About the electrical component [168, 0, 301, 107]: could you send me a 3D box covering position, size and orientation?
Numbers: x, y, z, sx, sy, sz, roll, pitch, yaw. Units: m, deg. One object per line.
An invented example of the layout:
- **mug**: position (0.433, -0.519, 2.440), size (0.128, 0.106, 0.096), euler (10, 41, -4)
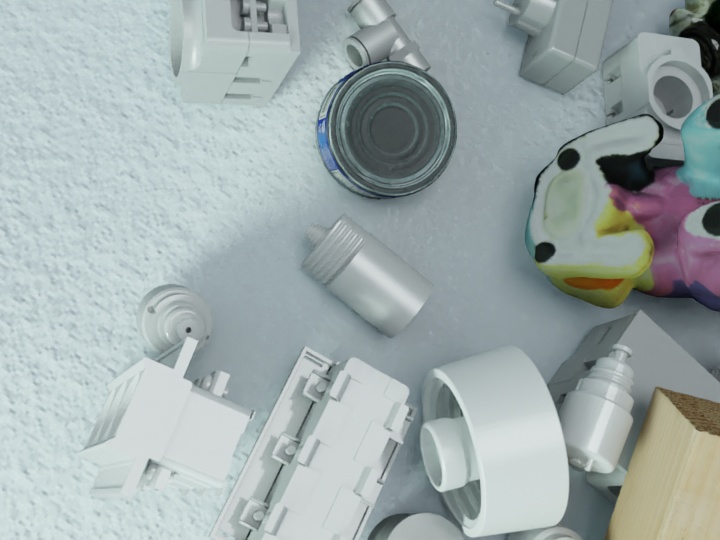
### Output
- **electrical component**: position (-0.082, -0.184, 0.646), size (0.062, 0.089, 0.150), euler (-1, 78, -19)

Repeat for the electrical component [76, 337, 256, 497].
- **electrical component**: position (-0.103, 0.085, 0.560), size (0.063, 0.121, 0.078), euler (26, 71, -14)

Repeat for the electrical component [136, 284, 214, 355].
- **electrical component**: position (-0.102, 0.030, 0.600), size (0.040, 0.078, 0.040), euler (-1, 93, -18)

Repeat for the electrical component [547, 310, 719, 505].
- **electrical component**: position (0.193, 0.111, 0.685), size (0.150, 0.062, 0.089), euler (42, 69, -6)

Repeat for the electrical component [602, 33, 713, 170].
- **electrical component**: position (0.206, -0.113, 0.744), size (0.050, 0.056, 0.089), euler (4, 77, -18)

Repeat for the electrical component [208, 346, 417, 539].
- **electrical component**: position (-0.021, 0.113, 0.612), size (0.079, 0.063, 0.121), euler (30, 70, -10)

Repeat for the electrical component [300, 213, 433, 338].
- **electrical component**: position (0.000, 0.000, 0.656), size (0.081, 0.043, 0.043), euler (39, 69, -6)

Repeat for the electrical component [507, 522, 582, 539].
- **electrical component**: position (0.117, 0.173, 0.640), size (0.040, 0.078, 0.040), euler (-1, 92, -14)

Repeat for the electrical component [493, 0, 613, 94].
- **electrical component**: position (0.127, -0.177, 0.737), size (0.076, 0.047, 0.083), euler (20, 72, -13)

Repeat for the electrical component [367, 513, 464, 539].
- **electrical component**: position (0.025, 0.204, 0.601), size (0.052, 0.074, 0.138), euler (22, 72, -13)

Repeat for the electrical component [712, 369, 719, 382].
- **electrical component**: position (0.270, 0.079, 0.698), size (0.081, 0.043, 0.043), euler (14, 70, 23)

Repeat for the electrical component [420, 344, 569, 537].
- **electrical component**: position (0.069, 0.102, 0.624), size (0.060, 0.108, 0.108), euler (-11, 81, -14)

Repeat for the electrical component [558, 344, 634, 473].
- **electrical component**: position (0.137, 0.079, 0.616), size (0.040, 0.040, 0.078), euler (30, 72, -10)
